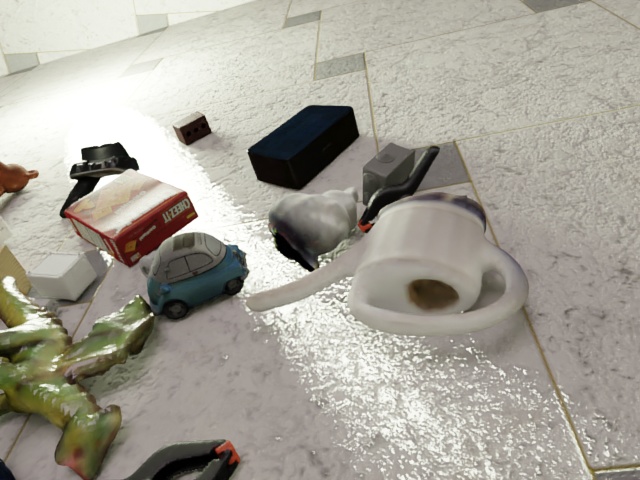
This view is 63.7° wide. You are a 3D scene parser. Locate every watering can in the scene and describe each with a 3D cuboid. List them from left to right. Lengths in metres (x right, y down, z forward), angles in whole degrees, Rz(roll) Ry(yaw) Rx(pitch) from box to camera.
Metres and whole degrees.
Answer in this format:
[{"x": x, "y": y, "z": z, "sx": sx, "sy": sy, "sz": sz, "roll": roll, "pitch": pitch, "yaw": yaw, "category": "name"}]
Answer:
[{"x": 0.088, "y": 0.030, "z": 0.677, "sx": 0.347, "sy": 0.102, "sz": 0.229, "roll": 1, "pitch": 38, "yaw": 22, "category": "watering can"}]

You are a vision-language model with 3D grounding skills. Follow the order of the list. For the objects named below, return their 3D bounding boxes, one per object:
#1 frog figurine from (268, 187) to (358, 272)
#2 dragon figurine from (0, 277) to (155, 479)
[{"x": 0.002, "y": -0.040, "z": 0.799, "sx": 0.161, "sy": 0.121, "sz": 0.137, "roll": -46, "pitch": 24, "yaw": -19, "category": "frog figurine"}, {"x": -0.351, "y": 0.145, "z": 0.715, "sx": 0.244, "sy": 0.119, "sz": 0.419, "roll": -13, "pitch": 39, "yaw": -15, "category": "dragon figurine"}]
